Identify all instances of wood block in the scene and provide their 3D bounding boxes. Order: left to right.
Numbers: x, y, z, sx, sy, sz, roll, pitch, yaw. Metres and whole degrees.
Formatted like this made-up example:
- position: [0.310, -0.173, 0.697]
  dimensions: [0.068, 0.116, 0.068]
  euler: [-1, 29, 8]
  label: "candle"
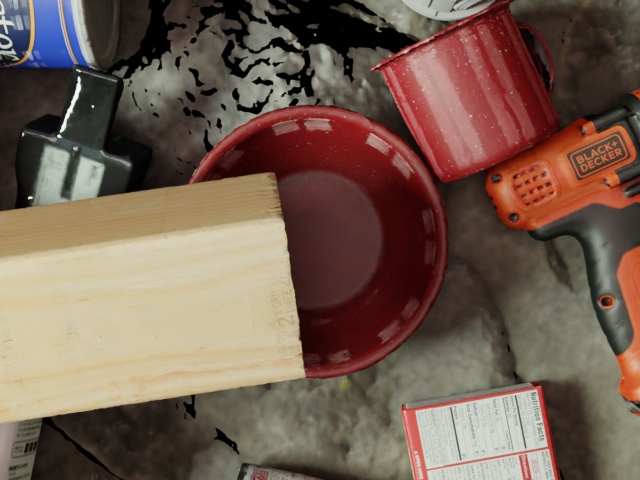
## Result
- position: [-0.117, 0.031, 0.564]
  dimensions: [0.206, 0.091, 0.090]
  euler: [-8, 110, -2]
  label: "wood block"

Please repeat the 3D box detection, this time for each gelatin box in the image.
- position: [0.100, 0.132, 0.664]
  dimensions: [0.089, 0.030, 0.073]
  euler: [-11, 89, 3]
  label: "gelatin box"

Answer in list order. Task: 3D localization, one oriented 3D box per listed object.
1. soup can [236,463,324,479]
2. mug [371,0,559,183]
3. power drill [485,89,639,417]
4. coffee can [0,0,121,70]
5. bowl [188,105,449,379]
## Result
- position: [-0.006, 0.180, 0.648]
  dimensions: [0.102, 0.068, 0.068]
  euler: [13, 92, 2]
  label: "soup can"
- position: [0.097, -0.091, 0.636]
  dimensions: [0.117, 0.093, 0.081]
  euler: [-30, 97, -34]
  label: "mug"
- position: [0.216, 0.000, 0.645]
  dimensions: [0.184, 0.057, 0.187]
  euler: [-24, 88, 6]
  label: "power drill"
- position: [-0.197, -0.151, 0.628]
  dimensions: [0.140, 0.103, 0.103]
  euler: [0, 91, 2]
  label: "coffee can"
- position: [-0.004, 0.001, 0.650]
  dimensions: [0.162, 0.055, 0.162]
  euler: [0, 91, 2]
  label: "bowl"
